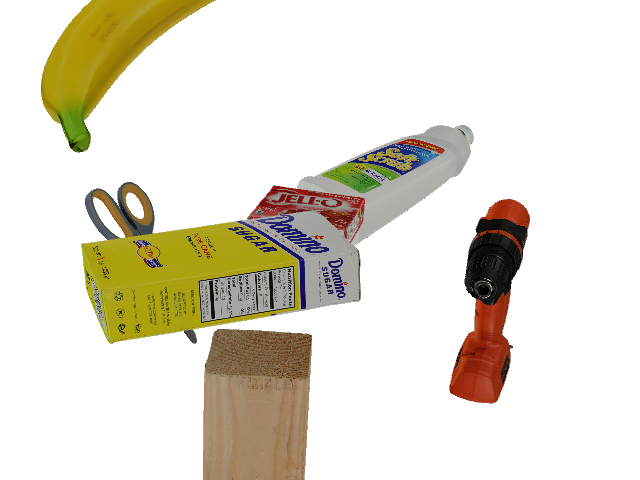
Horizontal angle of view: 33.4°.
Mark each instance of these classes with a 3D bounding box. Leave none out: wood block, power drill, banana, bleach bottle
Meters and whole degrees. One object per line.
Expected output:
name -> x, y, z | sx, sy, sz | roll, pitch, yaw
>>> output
wood block -> -0.058, 0.192, 0.959 | 0.090, 0.206, 0.091 | 3, 21, 0
power drill -> 0.173, 0.069, 1.091 | 0.057, 0.188, 0.184 | 13, 28, 15
banana -> -0.083, -0.119, 0.564 | 0.070, 0.197, 0.037 | 31, -27, 19
bleach bottle -> 0.093, -0.084, 1.301 | 0.103, 0.068, 0.250 | 28, 46, 35

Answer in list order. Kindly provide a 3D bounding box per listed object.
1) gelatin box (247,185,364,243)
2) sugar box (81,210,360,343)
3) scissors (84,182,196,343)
gelatin box -> -0.012, -0.019, 0.947 | 0.089, 0.030, 0.073 | 9, 26, 13
sugar box -> -0.070, 0.021, 0.738 | 0.176, 0.048, 0.093 | -11, 24, -17
scissors -> -0.186, 0.015, 1.203 | 0.016, 0.201, 0.096 | -28, 19, 36
